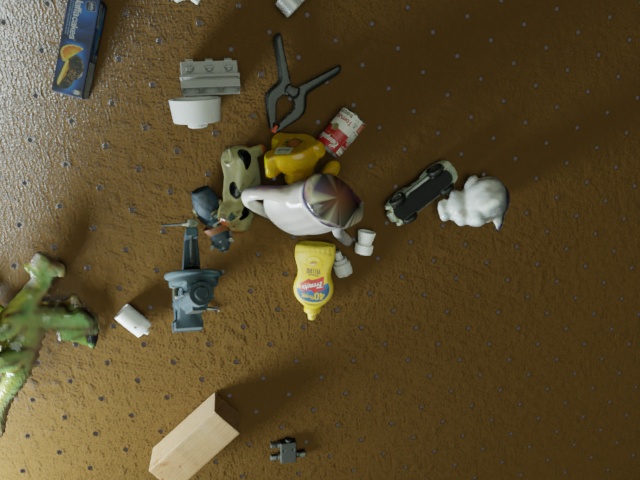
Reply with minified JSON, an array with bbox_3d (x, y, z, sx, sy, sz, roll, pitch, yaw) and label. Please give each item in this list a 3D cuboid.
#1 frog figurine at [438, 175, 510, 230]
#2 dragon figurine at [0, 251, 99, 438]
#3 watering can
[{"bbox_3d":[0.372,-0.096,1.256,0.159,0.120,0.140,8,68,-4],"label":"frog figurine"},{"bbox_3d":[-0.615,0.222,1.128,0.243,0.123,0.406,-6,104,-19],"label":"dragon figurine"},{"bbox_3d":[0.003,-0.055,1.101,0.345,0.223,0.105,19,71,-38],"label":"watering can"}]
